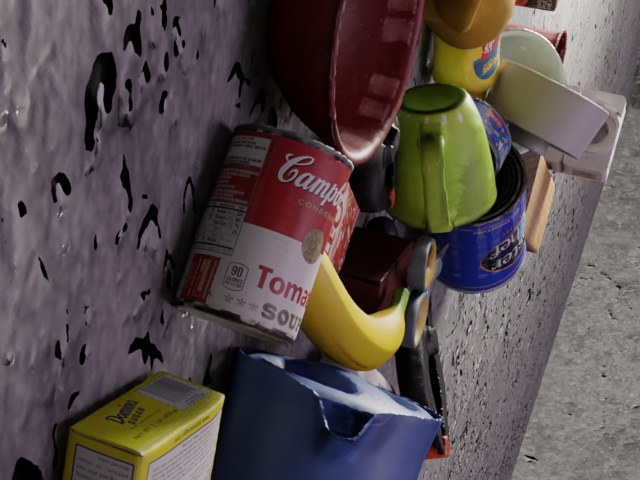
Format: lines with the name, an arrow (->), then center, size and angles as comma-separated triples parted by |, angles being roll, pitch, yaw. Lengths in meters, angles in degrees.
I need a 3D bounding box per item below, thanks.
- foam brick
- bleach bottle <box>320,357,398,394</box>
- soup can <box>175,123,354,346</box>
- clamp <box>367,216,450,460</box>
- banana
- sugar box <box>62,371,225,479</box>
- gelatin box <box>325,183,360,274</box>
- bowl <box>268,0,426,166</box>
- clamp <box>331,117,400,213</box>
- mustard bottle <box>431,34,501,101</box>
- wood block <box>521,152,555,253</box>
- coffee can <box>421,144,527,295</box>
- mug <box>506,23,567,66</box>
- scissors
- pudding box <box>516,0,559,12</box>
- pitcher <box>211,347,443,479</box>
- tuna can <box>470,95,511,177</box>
foam brick -> 0.033, 0.031, 0.809 | 0.078, 0.053, 0.051 | -44, 145, -56
bleach bottle -> 0.028, 0.158, 0.882 | 0.250, 0.068, 0.102 | 57, 48, -64
soup can -> -0.030, -0.002, 0.566 | 0.068, 0.069, 0.102 | 45, 62, -70
clamp -> 0.079, 0.082, 0.918 | 0.164, 0.036, 0.210 | 36, 45, -67
banana -> 0.015, 0.046, 0.684 | 0.197, 0.037, 0.069 | 34, 47, -63
sugar box -> -0.097, 0.164, 0.535 | 0.093, 0.048, 0.176 | -26, 132, -67
gelatin box -> -0.005, 0.001, 0.706 | 0.073, 0.030, 0.089 | 62, 46, -65
bowl -> 0.013, -0.126, 0.615 | 0.162, 0.055, 0.162 | 15, 90, -72
clamp -> 0.040, -0.081, 0.763 | 0.171, 0.039, 0.120 | 76, 34, -70
mustard bottle -> 0.128, -0.186, 0.913 | 0.096, 0.058, 0.192 | -58, 156, -43
wood block -> 0.205, -0.049, 1.206 | 0.206, 0.091, 0.090 | 23, 82, -72
coffee can -> 0.146, -0.024, 1.023 | 0.140, 0.103, 0.102 | 72, 37, -60
mug -> 0.210, -0.184, 1.123 | 0.117, 0.082, 0.093 | -27, 130, -67
scissors -> 0.088, 0.041, 0.877 | 0.201, 0.016, 0.096 | 25, 76, -77
pudding box -> 0.172, -0.262, 0.932 | 0.039, 0.090, 0.113 | -57, 154, -48
pitcher -> -0.024, 0.196, 0.668 | 0.149, 0.145, 0.243 | 20, 89, -49
tuna can -> 0.119, -0.083, 0.925 | 0.086, 0.086, 0.033 | 85, 28, -46
